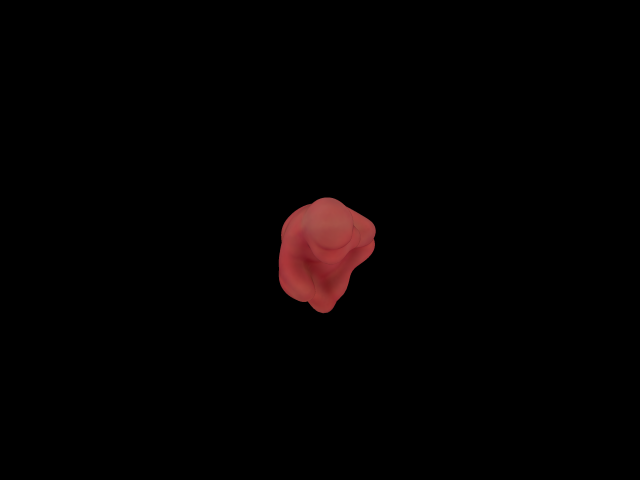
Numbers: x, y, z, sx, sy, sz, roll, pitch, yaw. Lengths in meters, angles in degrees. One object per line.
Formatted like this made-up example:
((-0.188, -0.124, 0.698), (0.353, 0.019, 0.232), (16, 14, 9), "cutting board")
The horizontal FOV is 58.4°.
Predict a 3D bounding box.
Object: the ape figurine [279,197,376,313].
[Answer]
((0.004, 0.001, 0.400), (0.078, 0.092, 0.076), (-19, 70, -7), "ape figurine")
